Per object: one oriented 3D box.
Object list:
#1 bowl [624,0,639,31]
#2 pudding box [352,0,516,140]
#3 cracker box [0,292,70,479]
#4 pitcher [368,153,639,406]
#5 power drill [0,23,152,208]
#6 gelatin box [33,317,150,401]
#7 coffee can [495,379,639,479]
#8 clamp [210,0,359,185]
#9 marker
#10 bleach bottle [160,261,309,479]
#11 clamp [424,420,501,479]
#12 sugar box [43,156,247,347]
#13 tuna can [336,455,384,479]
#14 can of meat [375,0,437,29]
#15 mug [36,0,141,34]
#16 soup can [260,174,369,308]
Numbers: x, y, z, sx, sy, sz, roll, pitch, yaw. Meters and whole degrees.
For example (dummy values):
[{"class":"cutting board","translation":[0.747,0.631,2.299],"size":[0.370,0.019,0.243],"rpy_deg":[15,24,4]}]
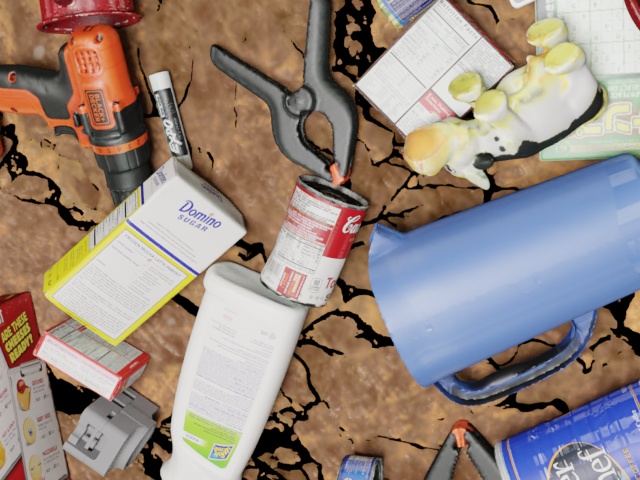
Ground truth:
[{"class":"bowl","translation":[0.297,-0.203,0.841],"size":[0.162,0.055,0.162],"rpy_deg":[2,82,-13]},{"class":"pudding box","translation":[0.098,-0.143,0.923],"size":[0.090,0.039,0.113],"rpy_deg":[46,104,0]},{"class":"cracker box","translation":[-0.314,0.173,1.002],"size":[0.072,0.164,0.214],"rpy_deg":[-9,98,11]},{"class":"pitcher","translation":[0.173,0.030,0.897],"size":[0.243,0.149,0.145],"rpy_deg":[-23,60,12]},{"class":"power drill","translation":[-0.249,-0.104,0.985],"size":[0.188,0.057,0.184],"rpy_deg":[-2,117,15]},{"class":"gelatin box","translation":[-0.217,0.111,1.017],"size":[0.089,0.073,0.030],"rpy_deg":[29,104,6]},{"class":"coffee can","translation":[0.236,0.194,0.919],"size":[0.140,0.102,0.103],"rpy_deg":[-28,93,15]},{"class":"clamp","translation":[-0.009,-0.134,0.947],"size":[0.120,0.039,0.171],"rpy_deg":[-35,90,23]},{"class":"marker","translation":[-0.134,-0.096,0.991],"size":[0.020,0.020,0.121],"rpy_deg":[-13,97,14]},{"class":"bleach bottle","translation":[-0.098,0.153,1.006],"size":[0.102,0.068,0.251],"rpy_deg":[24,106,8]},{"class":"clamp","translation":[0.134,0.274,0.989],"size":[0.165,0.036,0.210],"rpy_deg":[-14,94,14]},{"class":"sugar box","translation":[-0.163,0.012,0.986],"size":[0.176,0.048,0.093],"rpy_deg":[-41,122,13]},{"class":"tuna can","translation":[0.035,0.241,0.980],"size":[0.034,0.086,0.086],"rpy_deg":[5,101,12]},{"class":"can of meat","translation":[0.083,-0.226,0.879],"size":[0.084,0.102,0.057],"rpy_deg":[-36,106,18]},{"class":"mug","translation":[-0.213,-0.231,0.937],"size":[0.093,0.117,0.081],"rpy_deg":[-6,94,17]},{"class":"soup can","translation":[-0.006,0.001,0.955],"size":[0.068,0.068,0.102],"rpy_deg":[24,104,7]}]
